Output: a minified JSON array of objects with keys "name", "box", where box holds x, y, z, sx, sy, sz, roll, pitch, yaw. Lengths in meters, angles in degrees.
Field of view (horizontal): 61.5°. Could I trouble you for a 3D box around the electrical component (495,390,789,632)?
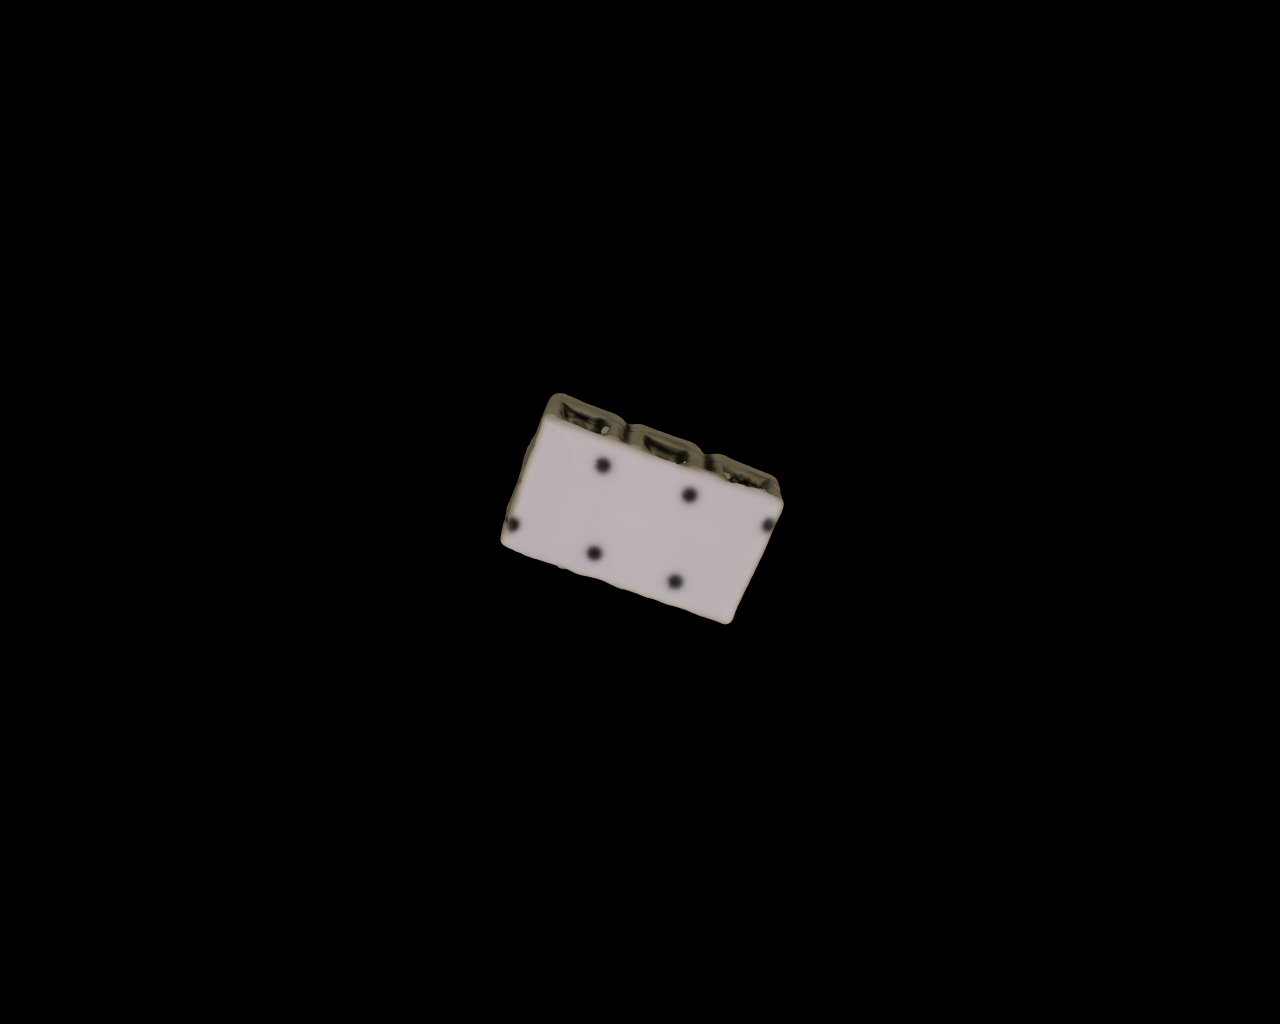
[{"name":"electrical component","box":[0.001,-0.003,0.650,0.150,0.089,0.062,21,18,-7]}]
